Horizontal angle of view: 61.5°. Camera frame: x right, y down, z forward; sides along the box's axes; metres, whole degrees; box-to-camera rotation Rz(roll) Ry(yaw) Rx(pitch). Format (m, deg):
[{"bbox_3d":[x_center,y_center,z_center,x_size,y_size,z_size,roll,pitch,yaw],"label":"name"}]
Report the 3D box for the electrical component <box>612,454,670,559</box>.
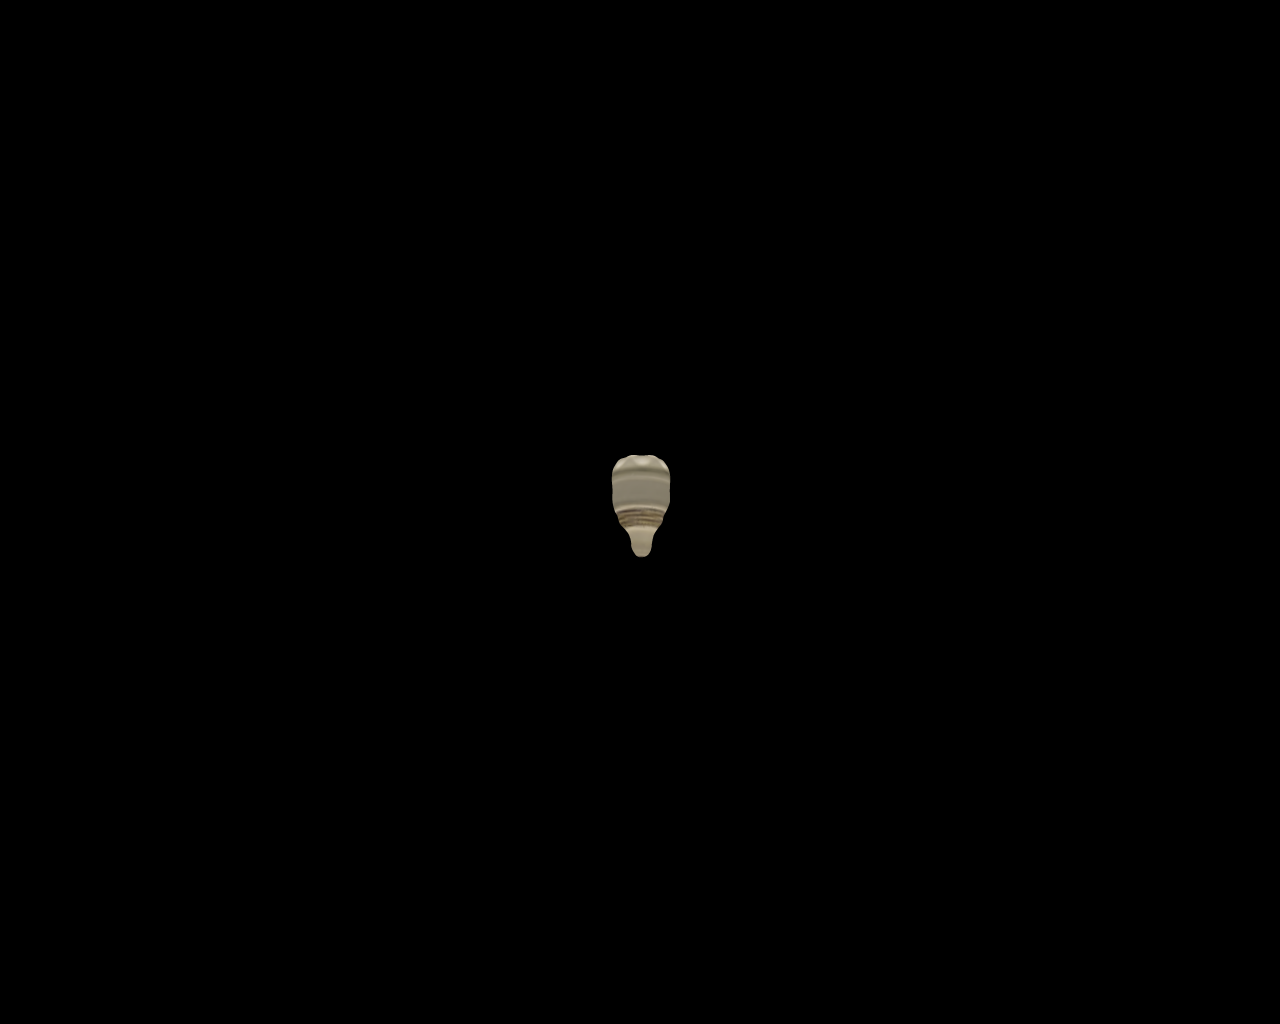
[{"bbox_3d":[0.001,-0.003,0.650,0.035,0.061,0.035,0,-11,0],"label":"electrical component"}]
